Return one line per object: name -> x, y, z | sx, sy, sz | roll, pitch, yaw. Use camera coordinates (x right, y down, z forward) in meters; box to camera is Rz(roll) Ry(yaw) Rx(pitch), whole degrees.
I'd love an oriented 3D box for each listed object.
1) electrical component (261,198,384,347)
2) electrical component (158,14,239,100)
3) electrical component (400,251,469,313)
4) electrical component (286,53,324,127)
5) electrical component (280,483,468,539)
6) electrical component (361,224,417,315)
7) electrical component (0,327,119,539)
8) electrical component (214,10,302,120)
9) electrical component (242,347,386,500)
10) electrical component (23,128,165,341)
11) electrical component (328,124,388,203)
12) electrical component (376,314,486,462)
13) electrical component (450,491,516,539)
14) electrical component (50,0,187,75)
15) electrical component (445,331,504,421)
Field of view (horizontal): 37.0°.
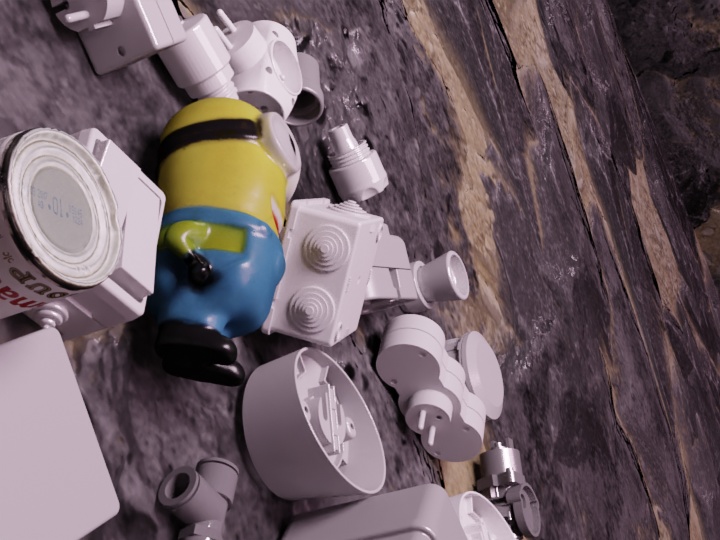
electrical component -> -0.022, 0.001, 0.719 | 0.100, 0.048, 0.099 | -22, 127, -78
electrical component -> -0.103, -0.131, 0.706 | 0.078, 0.040, 0.040 | 60, 27, -27
electrical component -> 0.062, 0.011, 0.949 | 0.045, 0.055, 0.045 | 44, 37, -47
electrical component -> -0.048, -0.140, 0.832 | 0.040, 0.040, 0.046 | 49, 28, -42
electrical component -> 0.008, 0.185, 0.650 | 0.078, 0.113, 0.057 | 66, 22, -16
electrical component -> 0.000, 0.000, 0.824 | 0.095, 0.054, 0.059 | 4, 71, -64
electrical component -> -0.156, 0.080, 0.445 | 0.100, 0.048, 0.099 | -26, 98, -66
electrical component -> -0.080, -0.149, 0.762 | 0.079, 0.044, 0.077 | 51, 32, -41
electrical component -> -0.028, 0.099, 0.686 | 0.099, 0.064, 0.099 | 44, 37, -47
electrical component -> -0.138, -0.013, 0.530 | 0.061, 0.061, 0.096 | 48, 34, -44
electrical component -> -0.006, -0.089, 0.882 | 0.062, 0.043, 0.043 | 65, 25, -15
electrical component -> 0.057, 0.110, 0.877 | 0.138, 0.052, 0.073 | 59, 27, -30
electrical component -> 0.091, 0.227, 0.858 | 0.099, 0.064, 0.099 | 44, 37, -47
electrical component -> -0.150, -0.157, 0.613 | 0.083, 0.047, 0.075 | 67, 26, -12
electrical component -> 0.093, 0.098, 0.964 | 0.080, 0.051, 0.080 | 44, 37, -47
